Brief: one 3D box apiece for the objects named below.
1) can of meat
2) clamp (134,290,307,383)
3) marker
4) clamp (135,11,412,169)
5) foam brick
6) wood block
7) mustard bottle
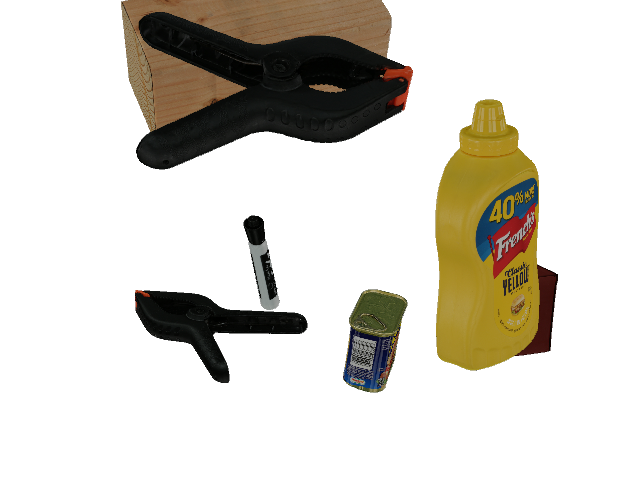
[{"bbox_3d":[0.064,0.119,1.266,0.057,0.084,0.102,13,26,10],"label":"can of meat"},{"bbox_3d":[-0.142,0.103,1.254,0.210,0.036,0.164,14,25,23],"label":"clamp"},{"bbox_3d":[-0.056,0.021,1.017,0.020,0.020,0.121,0,-43,8],"label":"marker"},{"bbox_3d":[-0.031,-0.084,0.636,0.171,0.120,0.039,5,-32,0],"label":"clamp"},{"bbox_3d":[0.182,0.062,0.994,0.051,0.078,0.053,-7,19,-26],"label":"foam brick"},{"bbox_3d":[-0.054,-0.162,0.906,0.205,0.090,0.091,-15,-35,-16],"label":"wood block"},{"bbox_3d":[0.123,-0.008,0.777,0.058,0.192,0.096,18,31,42],"label":"mustard bottle"}]
